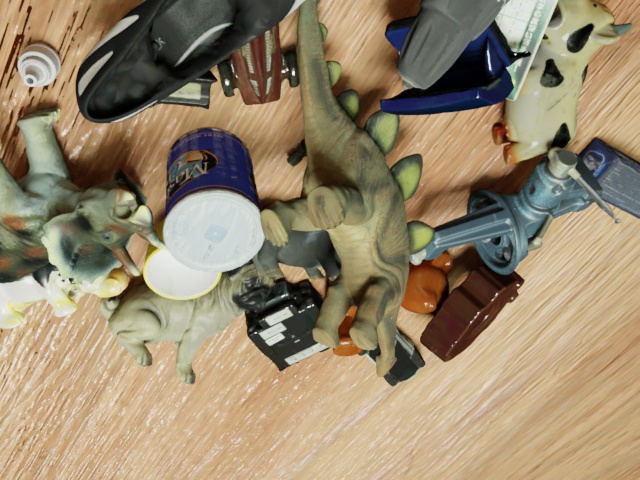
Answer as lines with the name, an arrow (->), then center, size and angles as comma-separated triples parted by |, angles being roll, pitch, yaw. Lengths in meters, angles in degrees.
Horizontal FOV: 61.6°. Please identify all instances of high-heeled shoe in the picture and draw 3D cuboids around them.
high-heeled shoe -> -0.093, -0.180, 0.441 | 0.249, 0.145, 0.086 | -26, 123, 17

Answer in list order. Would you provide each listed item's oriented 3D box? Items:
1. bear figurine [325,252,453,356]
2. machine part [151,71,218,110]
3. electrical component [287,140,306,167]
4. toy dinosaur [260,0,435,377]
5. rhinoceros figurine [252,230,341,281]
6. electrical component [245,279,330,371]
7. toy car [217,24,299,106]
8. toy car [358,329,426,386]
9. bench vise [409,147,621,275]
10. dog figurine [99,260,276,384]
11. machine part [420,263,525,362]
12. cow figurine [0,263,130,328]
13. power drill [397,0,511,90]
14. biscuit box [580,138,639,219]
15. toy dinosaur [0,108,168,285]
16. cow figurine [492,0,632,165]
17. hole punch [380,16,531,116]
bear figurine -> 0.108, 0.085, 0.772 | 0.196, 0.132, 0.120 | 3, 115, -8
machine part -> -0.146, -0.198, 0.543 | 0.084, 0.039, 0.138 | 2, 129, -6
electrical component -> 0.009, -0.112, 0.657 | 0.094, 0.021, 0.063 | -38, 126, 14
toy dinosaur -> 0.033, -0.050, 0.576 | 0.105, 0.198, 0.470 | 3, 120, 36
rhinoceros figurine -> -0.001, -0.002, 0.693 | 0.190, 0.073, 0.112 | -3, 86, -19
electrical component -> -0.045, 0.123, 0.806 | 0.115, 0.058, 0.134 | -26, 129, 5
toy car -> -0.068, -0.226, 0.531 | 0.089, 0.053, 0.201 | -11, 128, -10
toy car -> 0.110, 0.177, 0.891 | 0.073, 0.056, 0.201 | -36, 129, 7
bench vise -> 0.229, -0.024, 0.694 | 0.241, 0.129, 0.223 | -17, 165, -10
dog figurine -> -0.173, 0.071, 0.721 | 0.172, 0.121, 0.190 | 34, 99, -36
machine part -> 0.231, 0.108, 0.815 | 0.179, 0.056, 0.179 | -35, 153, -22
cow figurine -> -0.330, 0.042, 0.666 | 0.167, 0.068, 0.098 | -14, 117, -6
power drill -> 0.112, -0.256, 0.455 | 0.086, 0.207, 0.232 | 27, 115, -23
biscuit box -> 0.454, -0.076, 0.775 | 0.202, 0.059, 0.062 | 18, 122, -27
toy dinosaur -> -0.351, -0.011, 0.576 | 0.405, 0.131, 0.192 | -16, 117, 10
cow figurine -> 0.273, -0.191, 0.624 | 0.127, 0.086, 0.194 | -9, 127, 0
hole punch -> 0.130, -0.163, 0.546 | 0.142, 0.092, 0.115 | -1, 171, 35
